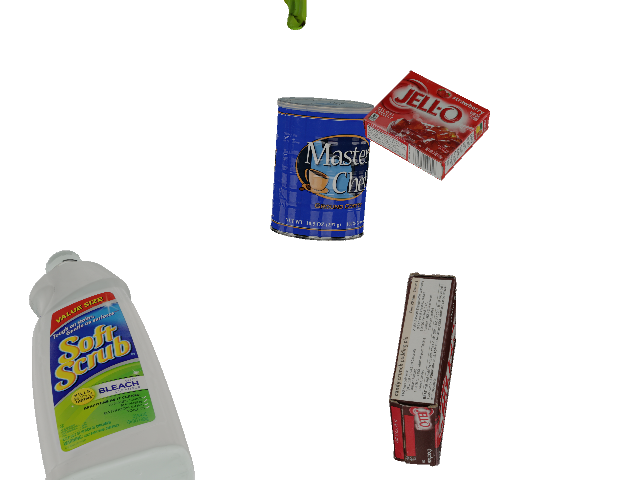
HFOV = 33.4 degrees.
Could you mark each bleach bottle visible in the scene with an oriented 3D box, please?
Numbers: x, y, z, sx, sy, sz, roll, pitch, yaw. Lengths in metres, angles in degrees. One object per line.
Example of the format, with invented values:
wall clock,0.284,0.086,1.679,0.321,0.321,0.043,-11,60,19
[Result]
bleach bottle,-0.173,0.094,0.788,0.102,0.068,0.251,-16,41,-15

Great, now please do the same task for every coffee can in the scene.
coffee can,0.001,-0.079,1.144,0.103,0.140,0.103,4,12,-1

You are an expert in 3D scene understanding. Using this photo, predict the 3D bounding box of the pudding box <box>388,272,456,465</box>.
pudding box,0.076,0.094,0.781,0.039,0.113,0.090,4,-37,9

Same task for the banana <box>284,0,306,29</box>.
banana,-0.076,-0.183,0.671,0.198,0.069,0.037,20,-34,30

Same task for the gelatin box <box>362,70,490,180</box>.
gelatin box,0.094,-0.105,0.954,0.089,0.073,0.030,33,-25,24
